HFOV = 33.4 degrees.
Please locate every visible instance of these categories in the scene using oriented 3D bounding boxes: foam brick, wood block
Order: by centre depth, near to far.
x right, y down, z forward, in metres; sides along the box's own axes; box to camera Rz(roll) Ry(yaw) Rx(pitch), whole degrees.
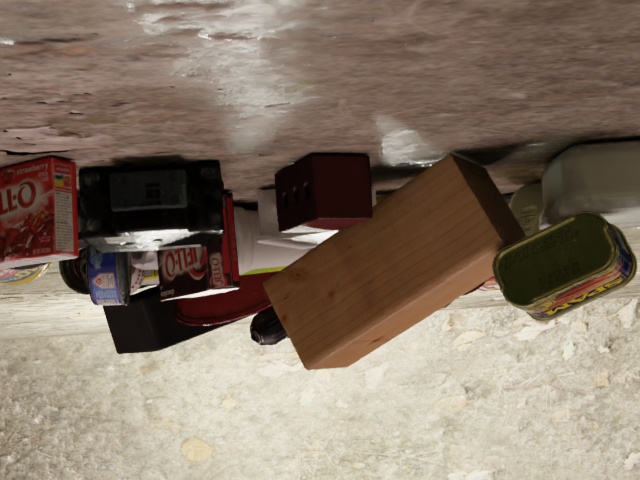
[{"bbox_3d":[0.002,-0.036,0.870,0.051,0.053,0.078,0,171,-25],"label":"foam brick"},{"bbox_3d":[0.067,0.024,0.927,0.206,0.090,0.090,-35,161,21],"label":"wood block"}]

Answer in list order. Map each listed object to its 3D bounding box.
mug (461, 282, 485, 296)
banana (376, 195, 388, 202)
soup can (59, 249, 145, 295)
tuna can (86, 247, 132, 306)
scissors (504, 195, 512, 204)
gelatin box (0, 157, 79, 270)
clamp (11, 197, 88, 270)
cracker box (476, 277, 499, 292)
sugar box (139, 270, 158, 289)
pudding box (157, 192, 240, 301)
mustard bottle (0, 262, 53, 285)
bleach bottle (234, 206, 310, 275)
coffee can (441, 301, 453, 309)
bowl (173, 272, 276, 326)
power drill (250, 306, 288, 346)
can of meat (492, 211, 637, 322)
[{"bbox_3d":[0.150,0.005,1.178,0.117,0.093,0.081,-36,159,12],"label":"mug"},{"bbox_3d":[0.083,-0.020,1.050,0.198,0.037,0.069,-11,153,-1],"label":"banana"},{"bbox_3d":[-0.240,0.030,1.185,0.068,0.068,0.102,-5,173,7],"label":"soup can"},{"bbox_3d":[-0.214,0.024,1.087,0.033,0.086,0.086,-2,172,-2],"label":"tuna can"},{"bbox_3d":[0.212,-0.039,1.111,0.202,0.016,0.096,-11,170,42],"label":"scissors"},{"bbox_3d":[-0.223,-0.019,0.802,0.089,0.073,0.030,-8,171,32],"label":"gelatin box"},{"bbox_3d":[-0.278,0.002,0.902,0.209,0.036,0.165,-4,146,-43],"label":"clamp"},{"bbox_3d":[0.212,0.030,1.420,0.164,0.072,0.213,-10,171,41],"label":"cracker box"},{"bbox_3d":[-0.214,0.034,1.317,0.093,0.048,0.177,-1,175,-42],"label":"sugar box"},{"bbox_3d":[-0.116,0.008,0.997,0.039,0.090,0.114,-1,172,-29],"label":"pudding box"},{"bbox_3d":[-0.316,0.011,1.027,0.096,0.058,0.191,-20,169,16],"label":"mustard bottle"},{"bbox_3d":[-0.007,0.001,1.125,0.250,0.068,0.103,-1,174,-37],"label":"bleach bottle"},{"bbox_3d":[0.085,0.041,1.314,0.141,0.103,0.102,-10,170,38],"label":"coffee can"},{"bbox_3d":[-0.097,0.033,1.193,0.162,0.055,0.162,-17,-161,6],"label":"bowl"},{"bbox_3d":[-0.047,0.060,1.248,0.184,0.057,0.188,-30,-157,-32],"label":"power drill"},{"bbox_3d":[0.195,0.021,0.854,0.102,0.057,0.083,-28,161,18],"label":"can of meat"}]
